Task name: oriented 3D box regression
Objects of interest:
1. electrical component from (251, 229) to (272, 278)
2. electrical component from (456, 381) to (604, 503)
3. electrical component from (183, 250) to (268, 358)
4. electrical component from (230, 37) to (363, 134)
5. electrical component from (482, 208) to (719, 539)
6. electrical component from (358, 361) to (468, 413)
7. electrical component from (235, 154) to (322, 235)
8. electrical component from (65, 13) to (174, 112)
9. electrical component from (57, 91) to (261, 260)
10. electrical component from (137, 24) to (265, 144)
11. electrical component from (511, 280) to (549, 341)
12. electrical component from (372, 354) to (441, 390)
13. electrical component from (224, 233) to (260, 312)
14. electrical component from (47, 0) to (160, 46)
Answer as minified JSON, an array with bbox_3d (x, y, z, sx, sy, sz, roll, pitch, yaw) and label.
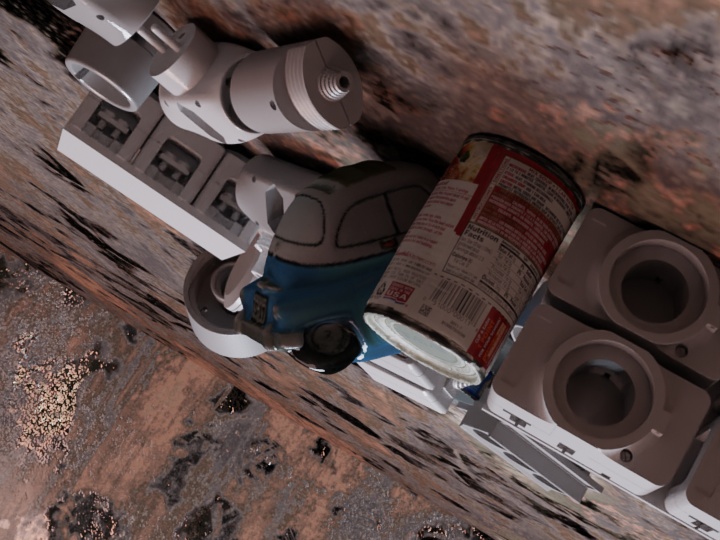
[{"bbox_3d":[-0.059,-0.020,0.818,0.048,0.062,0.048,30,168,7],"label":"electrical component"},{"bbox_3d":[0.154,0.142,0.935,0.121,0.063,0.079,38,166,-27],"label":"electrical component"},{"bbox_3d":[-0.116,0.023,1.023,0.108,0.108,0.060,28,161,17],"label":"electrical component"},{"bbox_3d":[-0.027,-0.089,0.525,0.043,0.043,0.081,38,166,-28],"label":"electrical component"},{"bbox_3d":[0.166,0.062,0.504,0.186,0.105,0.060,29,167,12],"label":"electrical component"},{"bbox_3d":[0.052,0.075,0.920,0.096,0.061,0.061,23,165,32],"label":"electrical component"},{"bbox_3d":[-0.041,-0.031,0.726,0.077,0.043,0.079,23,128,35],"label":"electrical component"},{"bbox_3d":[-0.141,-0.127,0.636,0.055,0.047,0.055,30,167,8],"label":"electrical component"},{"bbox_3d":[-0.138,-0.077,0.787,0.150,0.061,0.089,35,167,-13],"label":"electrical component"},{"bbox_3d":[-0.089,-0.109,0.593,0.079,0.043,0.077,39,165,-33],"label":"electrical component"},{"bbox_3d":[0.135,0.052,0.631,0.099,0.064,0.099,30,167,7],"label":"electrical component"},{"bbox_3d":[0.026,0.042,0.854,0.096,0.061,0.061,24,165,32],"label":"electrical component"},{"bbox_3d":[-0.080,0.007,0.935,0.051,0.080,0.080,30,168,-17],"label":"electrical component"},{"bbox_3d":[-0.132,-0.153,0.527,0.077,0.043,0.079,38,166,-28],"label":"electrical component"}]
